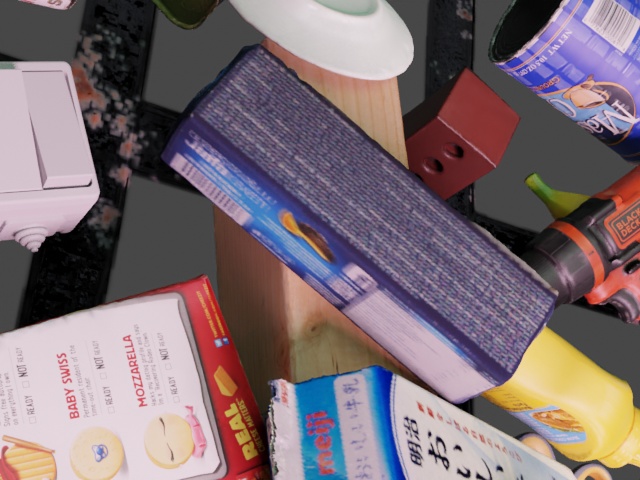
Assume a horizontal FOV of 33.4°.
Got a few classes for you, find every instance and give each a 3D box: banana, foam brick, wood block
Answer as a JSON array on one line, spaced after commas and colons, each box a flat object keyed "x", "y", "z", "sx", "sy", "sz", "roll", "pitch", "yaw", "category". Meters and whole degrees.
[{"x": 0.244, "y": -0.025, "z": 0.806, "sx": 0.197, "sy": 0.037, "sz": 0.069, "roll": -4, "pitch": 74, "yaw": -32, "category": "banana"}, {"x": 0.083, "y": -0.065, "z": 0.702, "sx": 0.053, "sy": 0.078, "sz": 0.051, "roll": 39, "pitch": 53, "yaw": -11, "category": "foam brick"}, {"x": -0.003, "y": 0.001, "z": 0.614, "sx": 0.090, "sy": 0.091, "sz": 0.206, "roll": 6, "pitch": 66, "yaw": -29, "category": "wood block"}]

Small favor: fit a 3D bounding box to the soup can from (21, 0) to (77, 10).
[{"x": -0.185, "y": -0.172, "z": 0.594, "sx": 0.102, "sy": 0.069, "sz": 0.068, "roll": 8, "pitch": 66, "yaw": -28, "category": "soup can"}]

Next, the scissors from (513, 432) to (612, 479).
[{"x": 0.118, "y": 0.198, "z": 0.648, "sx": 0.096, "sy": 0.016, "sz": 0.201, "roll": 48, "pitch": 54, "yaw": -2, "category": "scissors"}]

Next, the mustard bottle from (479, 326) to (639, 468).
[{"x": 0.131, "y": 0.084, "z": 0.651, "sx": 0.191, "sy": 0.096, "sz": 0.058, "roll": 35, "pitch": 73, "yaw": -12, "category": "mustard bottle"}]

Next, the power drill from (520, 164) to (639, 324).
[{"x": 0.218, "y": 0.059, "z": 0.726, "sx": 0.184, "sy": 0.057, "sz": 0.187, "roll": -35, "pitch": 95, "yaw": -14, "category": "power drill"}]

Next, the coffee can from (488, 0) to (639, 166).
[{"x": 0.212, "y": -0.135, "z": 0.793, "sx": 0.140, "sy": 0.103, "sz": 0.102, "roll": 33, "pitch": 56, "yaw": -15, "category": "coffee can"}]

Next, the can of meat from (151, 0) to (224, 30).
[{"x": -0.083, "y": -0.198, "z": 0.674, "sx": 0.102, "sy": 0.058, "sz": 0.083, "roll": 46, "pitch": 52, "yaw": -7, "category": "can of meat"}]

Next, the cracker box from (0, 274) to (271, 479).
[{"x": -0.126, "y": 0.124, "z": 0.500, "sx": 0.213, "sy": 0.072, "sz": 0.164, "roll": -16, "pitch": 79, "yaw": -34, "category": "cracker box"}]
